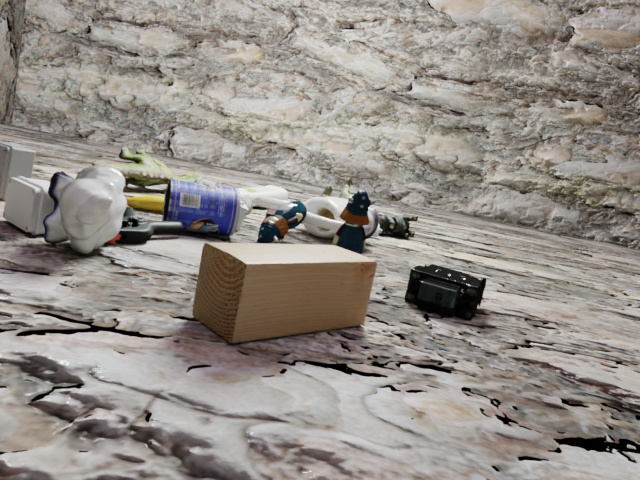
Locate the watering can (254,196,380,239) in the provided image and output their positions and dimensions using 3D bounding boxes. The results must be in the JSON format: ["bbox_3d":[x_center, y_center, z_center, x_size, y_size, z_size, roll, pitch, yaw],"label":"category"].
[{"bbox_3d":[0.004,-0.067,1.336,0.224,0.103,0.350,2,13,-46],"label":"watering can"}]

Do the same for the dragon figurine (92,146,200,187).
[{"bbox_3d":[-0.458,-0.178,1.503,0.243,0.121,0.413,20,11,4],"label":"dragon figurine"}]

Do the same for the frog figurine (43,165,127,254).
[{"bbox_3d":[-0.331,-0.049,0.761,0.159,0.140,0.121,-6,-34,40],"label":"frog figurine"}]
